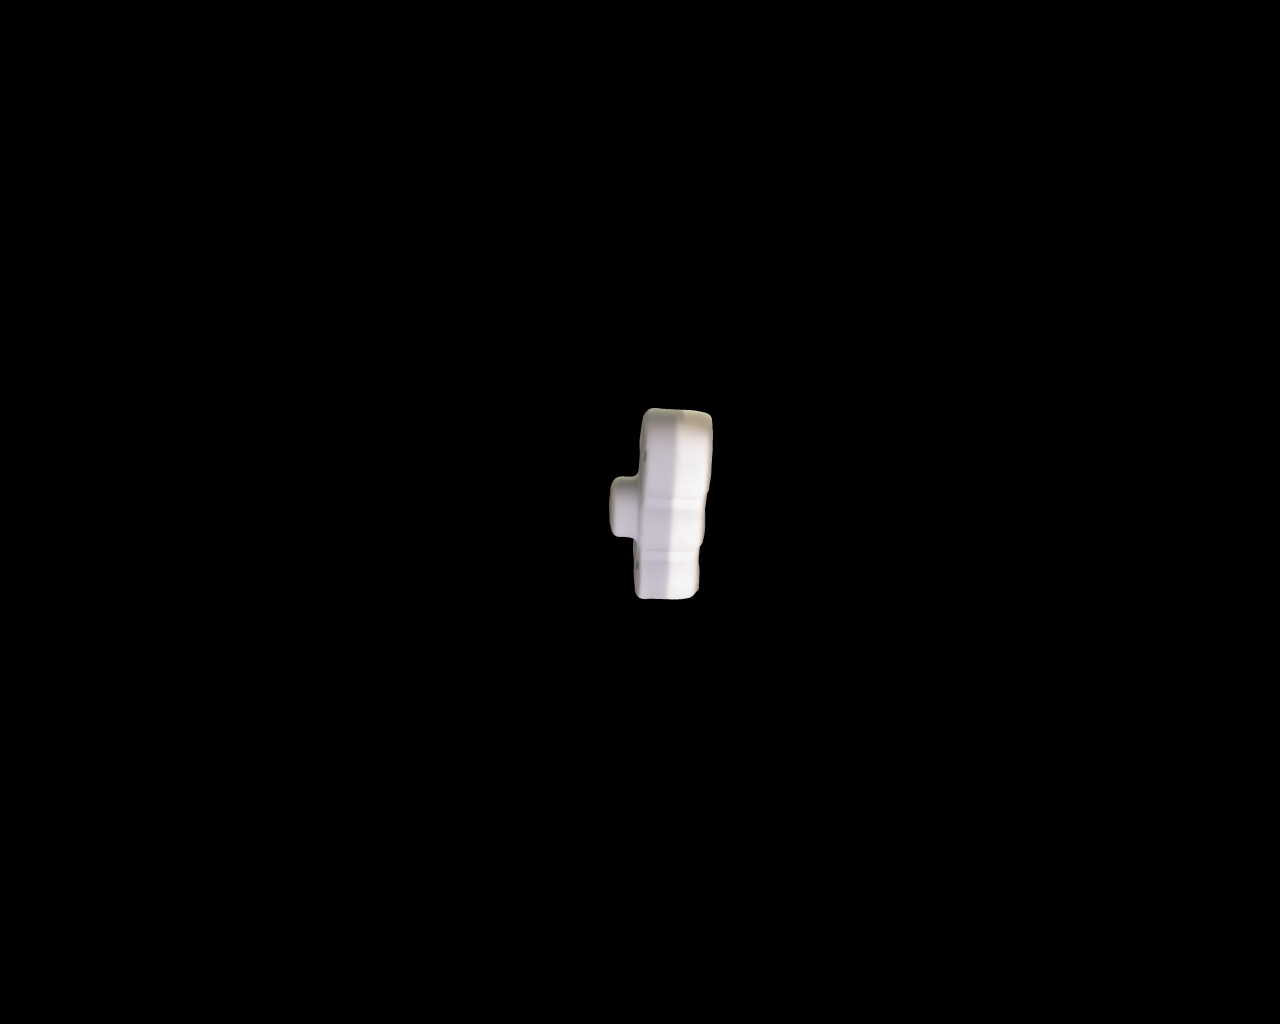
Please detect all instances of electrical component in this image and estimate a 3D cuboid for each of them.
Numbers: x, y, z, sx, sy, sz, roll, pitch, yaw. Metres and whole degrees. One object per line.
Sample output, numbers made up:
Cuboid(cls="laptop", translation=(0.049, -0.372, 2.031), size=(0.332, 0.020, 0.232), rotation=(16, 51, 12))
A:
Cuboid(cls="electrical component", translation=(0.001, -0.003, 0.650), size=(0.074, 0.138, 0.052), rotation=(2, 43, -2))
